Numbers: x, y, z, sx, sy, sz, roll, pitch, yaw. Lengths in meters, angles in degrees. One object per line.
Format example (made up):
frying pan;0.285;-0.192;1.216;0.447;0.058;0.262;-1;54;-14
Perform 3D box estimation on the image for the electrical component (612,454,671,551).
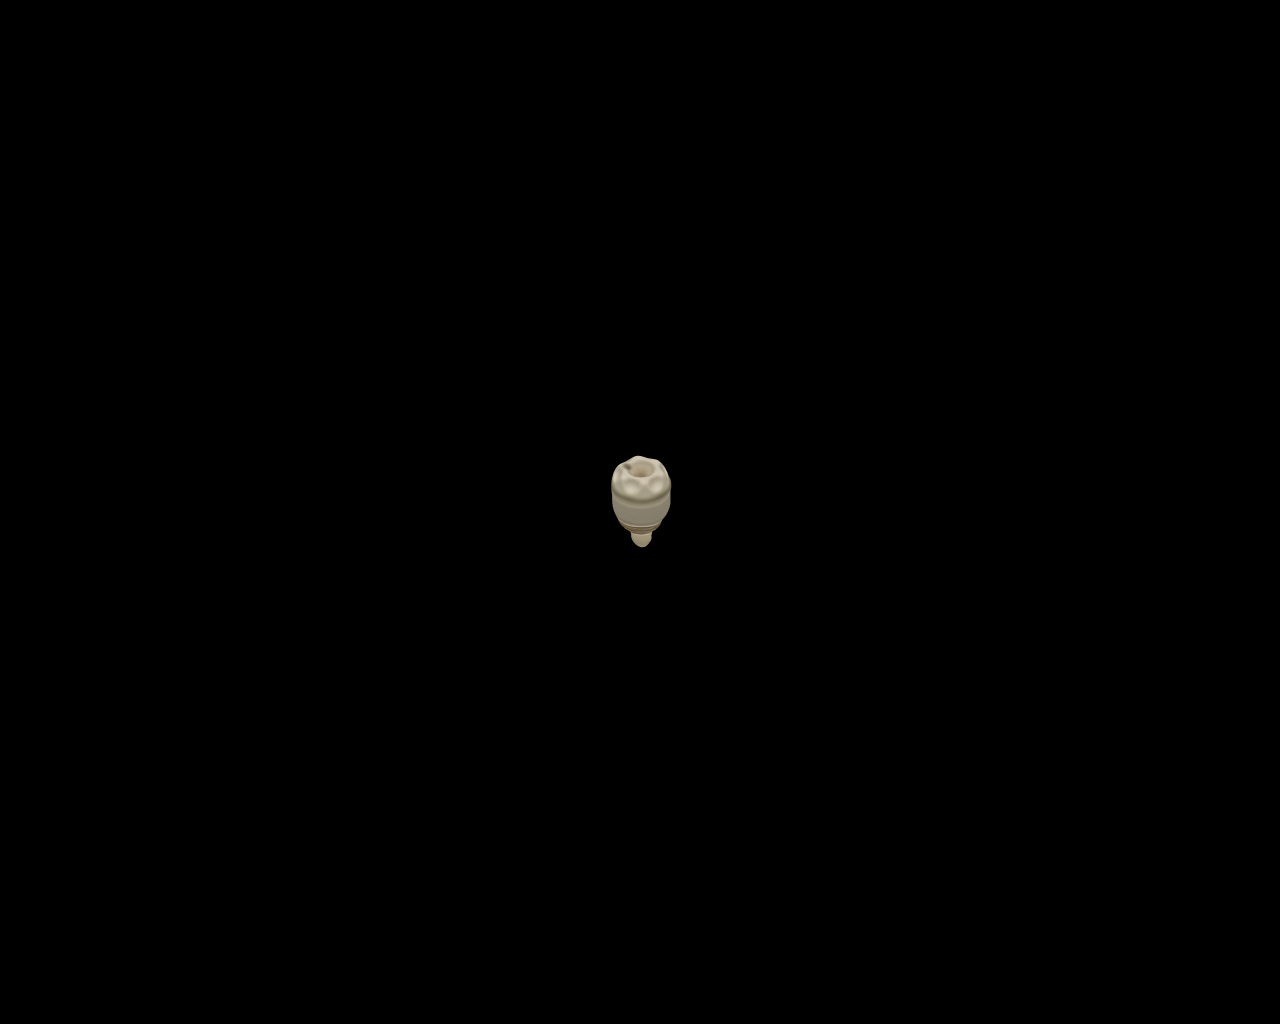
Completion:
electrical component;0.001;-0.003;0.650;0.035;0.061;0.035;0;40;0
